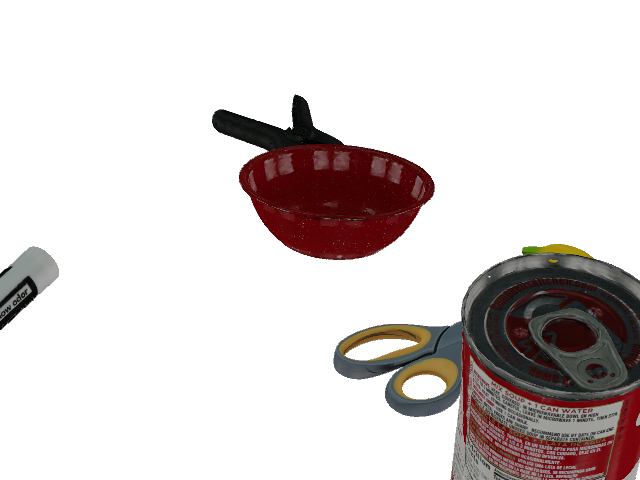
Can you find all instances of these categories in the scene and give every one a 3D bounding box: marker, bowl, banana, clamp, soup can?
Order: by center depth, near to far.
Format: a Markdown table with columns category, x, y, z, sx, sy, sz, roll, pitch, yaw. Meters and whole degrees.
| category | x | y | z | sx | sy | sz | roll | pitch | yaw |
| --- | --- | --- | --- | --- | --- | --- | --- | --- | --- |
| soup can | 0.081 | 0.065 | 0.380 | 0.068 | 0.102 | 0.068 | -1 | 39 | 1 |
| marker | -0.157 | 0.045 | 0.453 | 0.020 | 0.020 | 0.121 | 0 | 36 | 38 |
| bowl | 0.012 | -0.028 | 0.887 | 0.162 | 0.055 | 0.162 | 2 | 25 | -1 |
| banana | 0.237 | 0.055 | 1.004 | 0.070 | 0.037 | 0.197 | -27 | 25 | 18 |
| clamp | -0.036 | -0.103 | 1.130 | 0.120 | 0.039 | 0.172 | -15 | 39 | -24 |

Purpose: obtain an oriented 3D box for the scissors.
| category | x | y | z | sx | sy | sz | roll | pitch | yaw |
| --- | --- | --- | --- | --- | --- | --- | --- | --- | --- |
| scissors | 0.109 | 0.073 | 0.728 | 0.201 | 0.016 | 0.096 | -9 | 34 | -17 |
